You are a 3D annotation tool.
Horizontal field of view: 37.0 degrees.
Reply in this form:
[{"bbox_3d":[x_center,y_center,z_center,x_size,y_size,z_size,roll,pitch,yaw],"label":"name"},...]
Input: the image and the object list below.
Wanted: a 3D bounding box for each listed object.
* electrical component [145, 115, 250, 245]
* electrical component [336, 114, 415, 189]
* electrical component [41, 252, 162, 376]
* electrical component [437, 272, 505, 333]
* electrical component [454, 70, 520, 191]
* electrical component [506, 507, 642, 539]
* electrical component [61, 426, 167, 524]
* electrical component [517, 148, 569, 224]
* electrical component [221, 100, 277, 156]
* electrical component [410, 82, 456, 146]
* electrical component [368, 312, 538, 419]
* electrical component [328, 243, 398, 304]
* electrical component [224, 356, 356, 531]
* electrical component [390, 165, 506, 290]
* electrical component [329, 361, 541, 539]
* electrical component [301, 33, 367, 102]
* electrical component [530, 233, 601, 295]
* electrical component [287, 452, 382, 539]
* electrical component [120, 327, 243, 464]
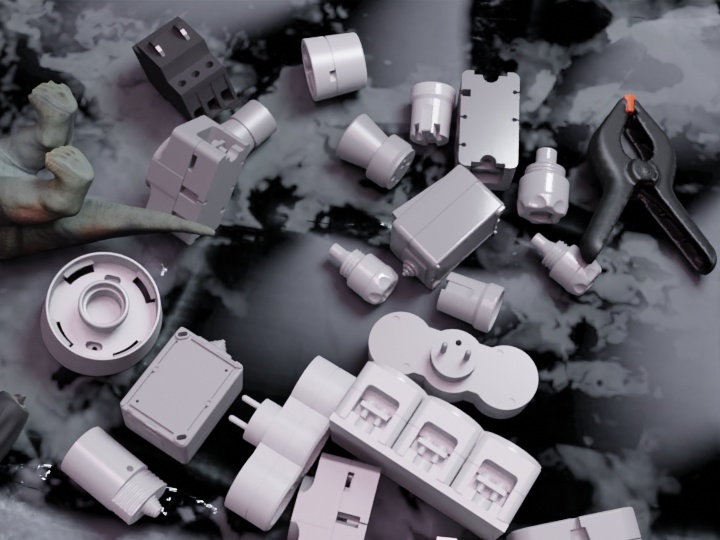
[{"bbox_3d":[-0.139,-0.077,0.893,0.056,0.089,0.050,33,32,11],"label":"electrical component"},{"bbox_3d":[0.014,-0.102,0.929,0.055,0.045,0.045,36,74,11],"label":"electrical component"},{"bbox_3d":[-0.212,0.035,0.883,0.099,0.064,0.099,4,73,-13],"label":"electrical component"},{"bbox_3d":[0.091,0.025,0.888,0.046,0.040,0.040,21,72,14],"label":"electrical component"},{"bbox_3d":[0.109,-0.118,0.929,0.050,0.055,0.089,4,71,1],"label":"electrical component"},{"bbox_3d":[0.165,0.219,0.811,0.095,0.053,0.059,-11,71,-4],"label":"electrical component"},{"bbox_3d":[-0.187,0.163,0.836,0.081,0.043,0.043,36,74,12],"label":"electrical component"},{"bbox_3d":[0.158,-0.074,0.920,0.043,0.043,0.062,7,69,2],"label":"electrical component"},{"bbox_3d":[-0.105,-0.117,0.937,0.044,0.044,0.065,42,71,13],"label":"electrical component"},{"bbox_3d":[0.063,-0.136,0.945,0.040,0.040,0.046,6,76,2],"label":"electrical component"},{"bbox_3d":[0.074,0.072,0.853,0.138,0.073,0.052,18,72,6],"label":"electrical component"},{"bbox_3d":[0.000,0.000,0.899,0.061,0.035,0.035,38,75,15],"label":"electrical component"},{"bbox_3d":[-0.067,0.126,0.845,0.074,0.052,0.138,30,73,10],"label":"electrical component"},{"bbox_3d":[0.064,-0.033,0.896,0.096,0.061,0.061,-41,76,-13],"label":"electrical component"},{"bbox_3d":[0.056,0.137,0.821,0.150,0.089,0.061,32,74,10],"label":"electrical component"},{"bbox_3d":[-0.023,-0.181,0.953,0.047,0.055,0.055,-13,71,-8],"label":"electrical component"},{"bbox_3d":[0.170,-0.008,0.902,0.061,0.035,0.035,40,75,15],"label":"electrical component"},{"bbox_3d":[-0.022,0.191,0.823,0.056,0.050,0.089,14,71,5],"label":"electrical component"},{"bbox_3d":[-0.136,0.096,0.854,0.062,0.061,0.096,31,64,9],"label":"electrical component"}]
